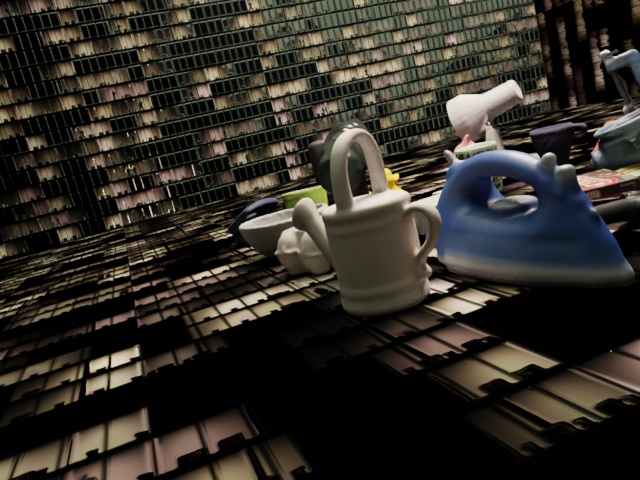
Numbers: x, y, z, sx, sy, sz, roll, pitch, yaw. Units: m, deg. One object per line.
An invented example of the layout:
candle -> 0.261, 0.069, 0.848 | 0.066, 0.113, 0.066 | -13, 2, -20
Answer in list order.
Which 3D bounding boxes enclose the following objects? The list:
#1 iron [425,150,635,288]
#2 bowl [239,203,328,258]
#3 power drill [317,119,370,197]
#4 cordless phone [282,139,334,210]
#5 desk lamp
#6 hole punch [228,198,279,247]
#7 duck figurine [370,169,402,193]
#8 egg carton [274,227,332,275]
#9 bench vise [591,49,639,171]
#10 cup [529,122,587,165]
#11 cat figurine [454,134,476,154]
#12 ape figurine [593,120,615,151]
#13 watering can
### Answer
iron -> 0.216, -0.036, 0.619 | 0.119, 0.141, 0.257 | -18, 11, -22
bowl -> -0.058, -0.011, 1.042 | 0.167, 0.075, 0.167 | -13, 10, 3
power drill -> 0.052, -0.065, 0.808 | 0.075, 0.208, 0.230 | -12, 11, 13
cordless phone -> -0.020, -0.121, 1.275 | 0.147, 0.185, 0.094 | -15, 10, -8
desk lamp -> 0.432, -0.274, 1.416 | 0.202, 0.214, 0.118 | -7, 12, 32
hole punch -> -0.146, -0.040, 1.273 | 0.100, 0.091, 0.109 | -5, 14, 42
duck figurine -> 0.148, -0.122, 1.335 | 0.105, 0.086, 0.077 | -19, 11, -25
egg carton -> 0.008, 0.003, 0.891 | 0.107, 0.069, 0.151 | -5, 14, 41
bench vise -> 0.572, -0.234, 0.995 | 0.207, 0.220, 0.121 | -12, 10, 9
cup -> 0.523, -0.202, 1.243 | 0.117, 0.095, 0.092 | -6, 13, 37
cat figurine -> 0.331, -0.179, 1.310 | 0.067, 0.118, 0.128 | -6, 13, 39
ape figurine -> 0.555, -0.180, 1.087 | 0.077, 0.092, 0.076 | -9, 11, 24
watering can -> 0.045, -0.023, 0.627 | 0.172, 0.194, 0.101 | -11, 11, 16
